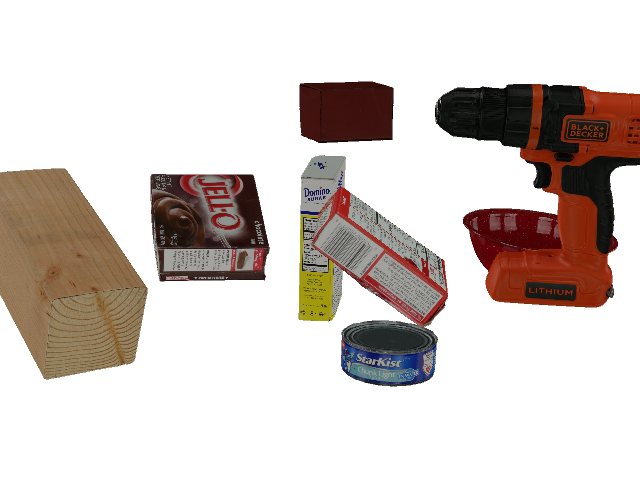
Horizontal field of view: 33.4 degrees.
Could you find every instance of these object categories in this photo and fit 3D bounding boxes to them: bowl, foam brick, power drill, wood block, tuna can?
[{"bbox_3d":[0.227,0.013,1.126,0.162,0.055,0.162,6,17,-2],"label":"bowl"},{"bbox_3d":[0.025,-0.123,1.018,0.078,0.051,0.053,-5,16,-21],"label":"foam brick"},{"bbox_3d":[0.182,-0.038,0.881,0.184,0.188,0.057,5,29,6],"label":"power drill"},{"bbox_3d":[-0.249,0.024,1.005,0.090,0.091,0.206,-7,38,-33],"label":"wood block"},{"bbox_3d":[0.061,0.100,0.953,0.086,0.034,0.086,2,13,-1],"label":"tuna can"}]

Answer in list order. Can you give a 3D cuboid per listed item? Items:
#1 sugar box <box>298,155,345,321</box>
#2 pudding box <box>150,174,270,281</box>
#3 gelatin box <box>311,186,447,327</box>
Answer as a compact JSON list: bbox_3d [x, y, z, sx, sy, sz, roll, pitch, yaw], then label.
[{"bbox_3d":[0.002,-0.003,1.243,0.048,0.176,0.093,2,20,9],"label":"sugar box"},{"bbox_3d":[-0.094,-0.013,0.886,0.090,0.039,0.113,-1,38,-11],"label":"pudding box"},{"bbox_3d":[0.038,0.009,0.675,0.089,0.030,0.073,37,15,-7],"label":"gelatin box"}]
